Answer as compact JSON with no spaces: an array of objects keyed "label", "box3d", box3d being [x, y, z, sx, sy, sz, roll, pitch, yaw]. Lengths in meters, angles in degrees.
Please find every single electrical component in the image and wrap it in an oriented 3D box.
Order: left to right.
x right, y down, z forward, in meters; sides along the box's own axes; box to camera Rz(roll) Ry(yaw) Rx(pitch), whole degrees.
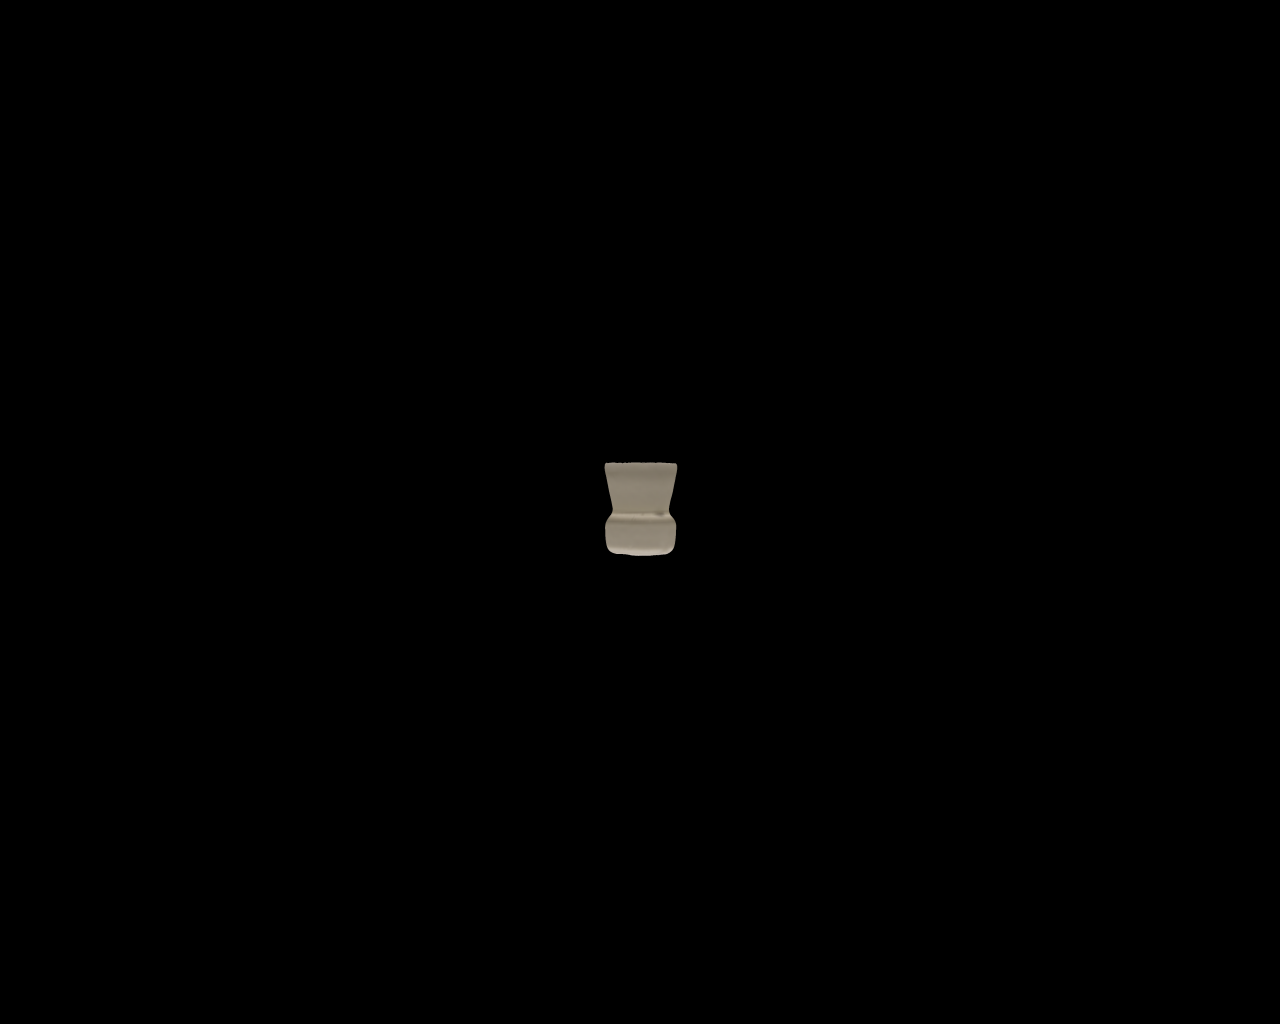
[{"label":"electrical component","box3d":[0.001,-0.003,0.650,0.045,0.055,0.045,0,2,0]}]
